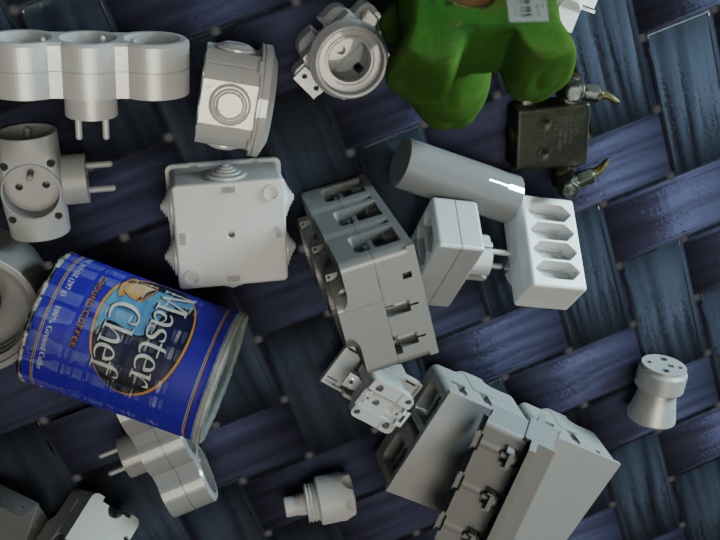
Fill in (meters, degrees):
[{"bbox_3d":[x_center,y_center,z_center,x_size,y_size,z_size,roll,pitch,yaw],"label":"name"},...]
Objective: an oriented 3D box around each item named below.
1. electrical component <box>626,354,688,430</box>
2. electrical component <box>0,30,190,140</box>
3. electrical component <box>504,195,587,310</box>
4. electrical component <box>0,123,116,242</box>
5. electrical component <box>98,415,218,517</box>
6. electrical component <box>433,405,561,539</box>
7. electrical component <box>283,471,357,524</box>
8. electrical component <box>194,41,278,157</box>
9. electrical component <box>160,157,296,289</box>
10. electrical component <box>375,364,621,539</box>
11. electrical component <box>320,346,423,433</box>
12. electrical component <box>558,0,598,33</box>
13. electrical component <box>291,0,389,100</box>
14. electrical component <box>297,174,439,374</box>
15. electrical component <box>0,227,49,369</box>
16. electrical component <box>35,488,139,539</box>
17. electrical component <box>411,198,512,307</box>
[{"bbox_3d":[0.269,0.110,0.973,0.045,0.045,0.055,2,113,-14],"label":"electrical component"},{"bbox_3d":[-0.189,-0.127,0.756,0.138,0.052,0.073,-2,114,-12],"label":"electrical component"},{"bbox_3d":[0.143,-0.005,0.881,0.047,0.083,0.075,5,151,-15],"label":"electrical component"},{"bbox_3d":[-0.219,-0.065,0.781,0.079,0.044,0.077,-6,115,-10],"label":"electrical component"},{"bbox_3d":[-0.176,0.146,0.883,0.074,0.052,0.138,-22,117,-2],"label":"electrical component"},{"bbox_3d":[0.110,0.178,0.884,0.063,0.079,0.121,24,109,9],"label":"electrical component"},{"bbox_3d":[-0.036,0.203,0.947,0.062,0.043,0.043,-10,116,-6],"label":"electrical component"},{"bbox_3d":[-0.089,-0.123,0.766,0.051,0.080,0.080,8,112,-10],"label":"electrical component"},{"bbox_3d":[-0.100,-0.035,0.820,0.100,0.048,0.099,-5,114,-10],"label":"electrical component"},{"bbox_3d":[0.120,0.167,0.956,0.186,0.060,0.105,25,106,-22],"label":"electrical component"},{"bbox_3d":[0.013,0.100,0.899,0.081,0.063,0.042,30,105,-23],"label":"electrical component"},{"bbox_3d":[0.133,-0.196,0.796,0.078,0.058,0.057,14,107,-19],"label":"electrical component"},{"bbox_3d":[-0.012,-0.157,0.780,0.078,0.057,0.058,-43,116,8],"label":"electrical component"},{"bbox_3d":[0.000,0.000,0.802,0.062,0.150,0.089,-18,117,-6],"label":"electrical component"},{"bbox_3d":[-0.287,0.026,0.798,0.108,0.060,0.108,-5,115,-11],"label":"electrical component"},{"bbox_3d":[-0.235,0.232,0.891,0.050,0.056,0.089,41,64,-25],"label":"electrical component"},{"bbox_3d":[0.082,-0.011,0.854,0.076,0.047,0.083,5,145,-15],"label":"electrical component"}]
